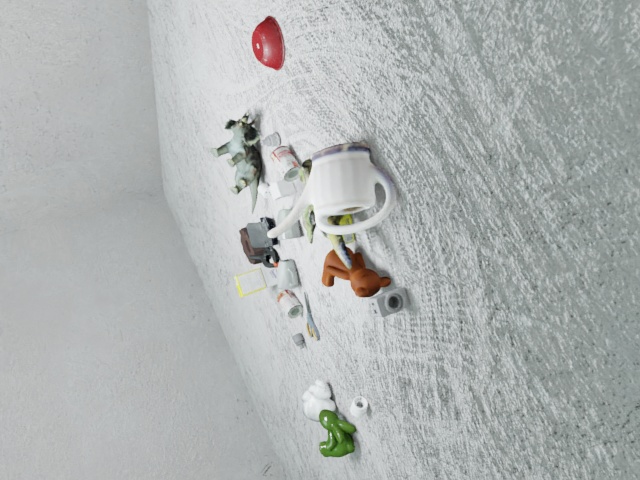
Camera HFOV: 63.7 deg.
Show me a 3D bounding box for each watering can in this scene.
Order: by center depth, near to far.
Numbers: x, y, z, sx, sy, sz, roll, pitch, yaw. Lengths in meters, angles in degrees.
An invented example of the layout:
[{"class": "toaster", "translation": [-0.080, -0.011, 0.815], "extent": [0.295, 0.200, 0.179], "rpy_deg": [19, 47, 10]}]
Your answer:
[{"class": "watering can", "translation": [0.016, -0.120, 1.270], "extent": [0.103, 0.346, 0.227], "rpy_deg": [23, -119, -65]}]

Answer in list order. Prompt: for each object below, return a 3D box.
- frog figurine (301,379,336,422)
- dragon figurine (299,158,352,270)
[{"class": "frog figurine", "translation": [-0.001, 0.624, 1.995], "extent": [0.138, 0.125, 0.156], "rpy_deg": [29, 132, 11]}, {"class": "dragon figurine", "translation": [0.004, -0.072, 1.440], "extent": [0.238, 0.122, 0.418], "rpy_deg": [116, 147, -62]}]
